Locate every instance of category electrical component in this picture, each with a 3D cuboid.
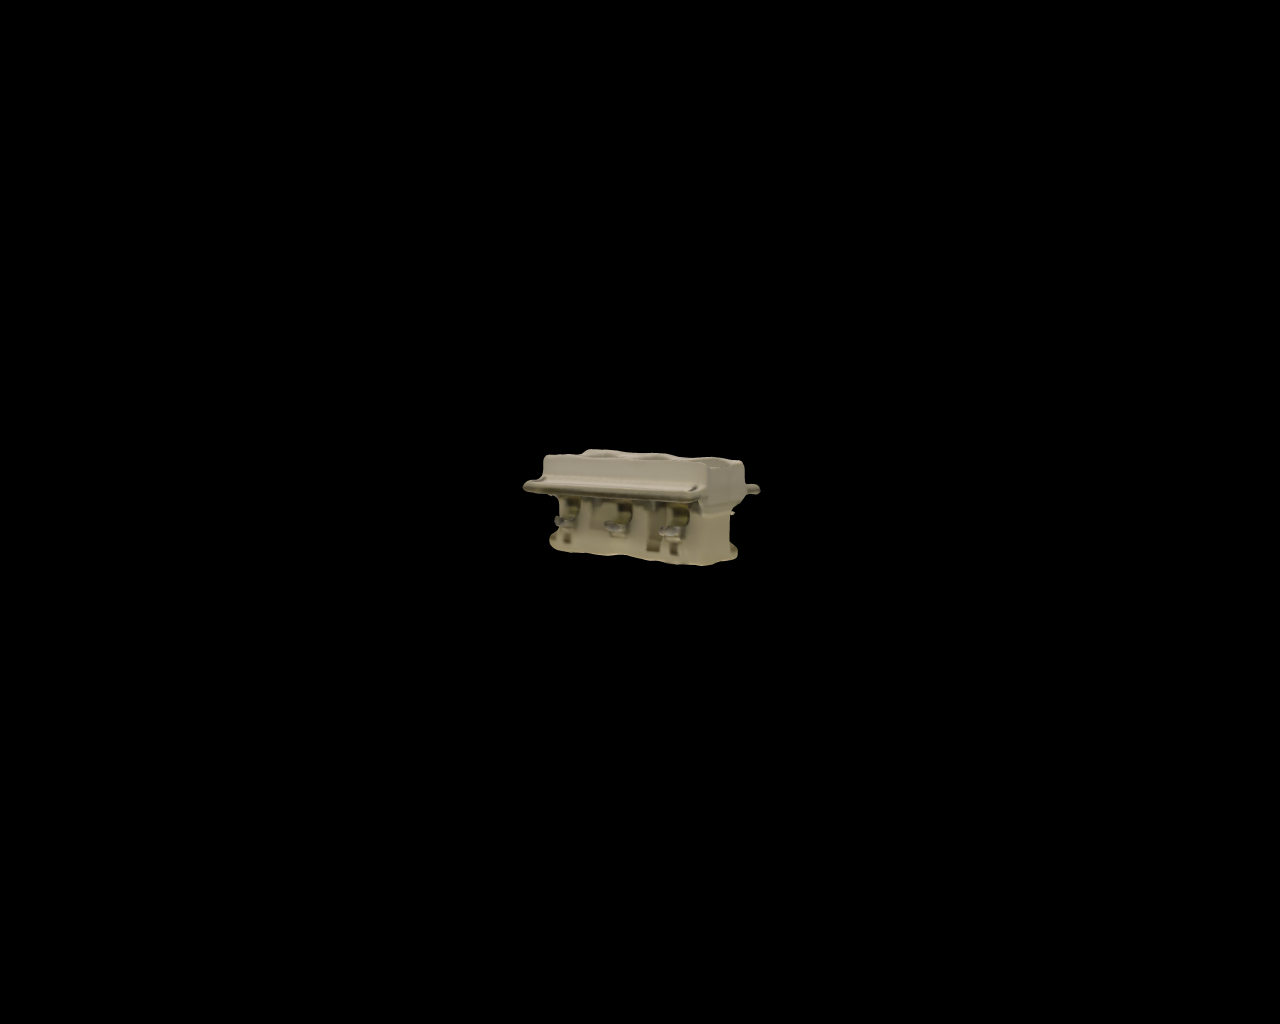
[{"bbox_3d":[0.001,-0.003,0.650,0.121,0.063,0.079,6,10,36],"label":"electrical component"}]
